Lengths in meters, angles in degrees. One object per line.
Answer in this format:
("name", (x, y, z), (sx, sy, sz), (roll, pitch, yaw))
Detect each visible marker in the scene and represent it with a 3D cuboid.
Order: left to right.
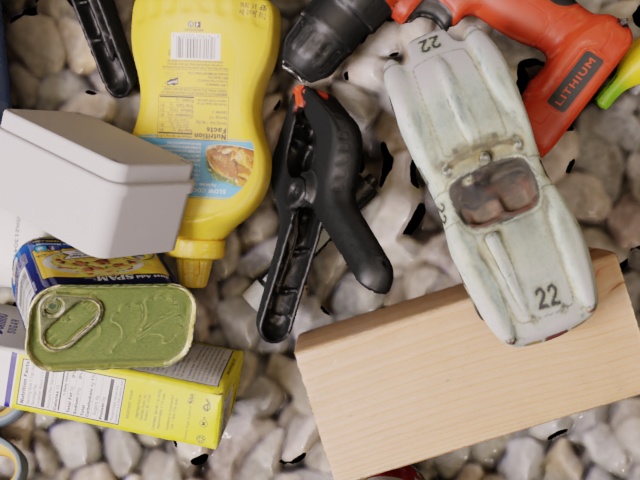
("marker", (-0.005, 0.001, 0.728), (0.020, 0.020, 0.121), (44, 93, -1))

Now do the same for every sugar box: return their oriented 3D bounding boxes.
("sugar box", (-0.143, 0.087, 0.699), (0.176, 0.093, 0.048), (9, 100, 2))

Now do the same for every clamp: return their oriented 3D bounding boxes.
("clamp", (-0.177, -0.205, 0.672), (0.036, 0.164, 0.210), (-3, 85, 34))
("clamp", (0.004, -0.025, 0.679), (0.120, 0.039, 0.171), (-14, 68, 44))

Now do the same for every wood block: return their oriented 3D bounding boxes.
("wood block", (0.095, 0.078, 0.694), (0.206, 0.090, 0.091), (-18, 92, 2))

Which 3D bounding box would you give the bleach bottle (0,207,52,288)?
("bleach bottle", (-0.276, 0.006, 0.715), (0.251, 0.068, 0.102), (4, 93, -1))

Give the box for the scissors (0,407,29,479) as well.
("scissors", (-0.287, 0.113, 0.741), (0.202, 0.016, 0.096), (20, 77, 11))

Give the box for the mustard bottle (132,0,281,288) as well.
("mustard bottle", (-0.079, -0.064, 0.706), (0.096, 0.058, 0.191), (4, 93, 8))

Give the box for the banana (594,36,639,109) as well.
("banana", (0.284, -0.109, 0.708), (0.198, 0.037, 0.070), (9, 110, 2))

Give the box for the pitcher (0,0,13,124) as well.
("pitcher", (-0.276, -0.170, 0.673), (0.149, 0.144, 0.243), (-5, 96, 24))

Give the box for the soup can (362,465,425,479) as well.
("soup can", (0.042, 0.186, 0.695), (0.068, 0.102, 0.068), (0, 93, 2))

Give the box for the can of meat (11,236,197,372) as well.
("can of meat", (-0.139, 0.036, 0.669), (0.102, 0.084, 0.057), (0, 113, -25))

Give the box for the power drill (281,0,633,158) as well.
("power drill", (0.092, -0.137, 0.698), (0.187, 0.057, 0.184), (39, 93, -1))
